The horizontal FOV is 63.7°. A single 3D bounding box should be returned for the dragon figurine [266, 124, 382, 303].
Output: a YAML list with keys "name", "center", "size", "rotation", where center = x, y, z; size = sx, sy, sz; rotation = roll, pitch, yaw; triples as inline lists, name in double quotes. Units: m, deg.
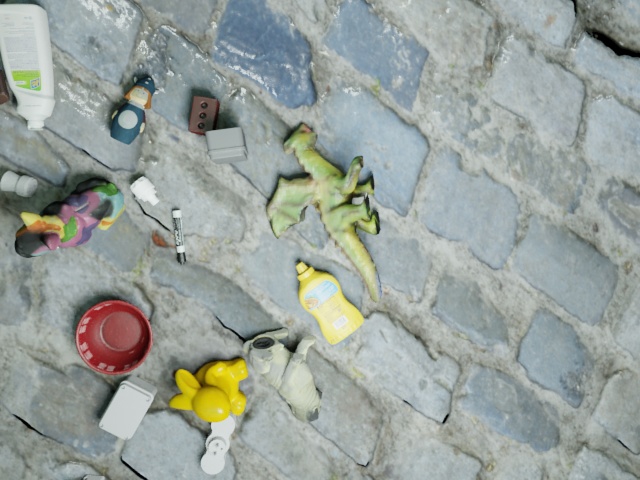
- name: "dragon figurine"
  center: [0.003, -0.057, 1.140]
  size: [0.242, 0.122, 0.410]
  rotation: [-5, 91, 13]
